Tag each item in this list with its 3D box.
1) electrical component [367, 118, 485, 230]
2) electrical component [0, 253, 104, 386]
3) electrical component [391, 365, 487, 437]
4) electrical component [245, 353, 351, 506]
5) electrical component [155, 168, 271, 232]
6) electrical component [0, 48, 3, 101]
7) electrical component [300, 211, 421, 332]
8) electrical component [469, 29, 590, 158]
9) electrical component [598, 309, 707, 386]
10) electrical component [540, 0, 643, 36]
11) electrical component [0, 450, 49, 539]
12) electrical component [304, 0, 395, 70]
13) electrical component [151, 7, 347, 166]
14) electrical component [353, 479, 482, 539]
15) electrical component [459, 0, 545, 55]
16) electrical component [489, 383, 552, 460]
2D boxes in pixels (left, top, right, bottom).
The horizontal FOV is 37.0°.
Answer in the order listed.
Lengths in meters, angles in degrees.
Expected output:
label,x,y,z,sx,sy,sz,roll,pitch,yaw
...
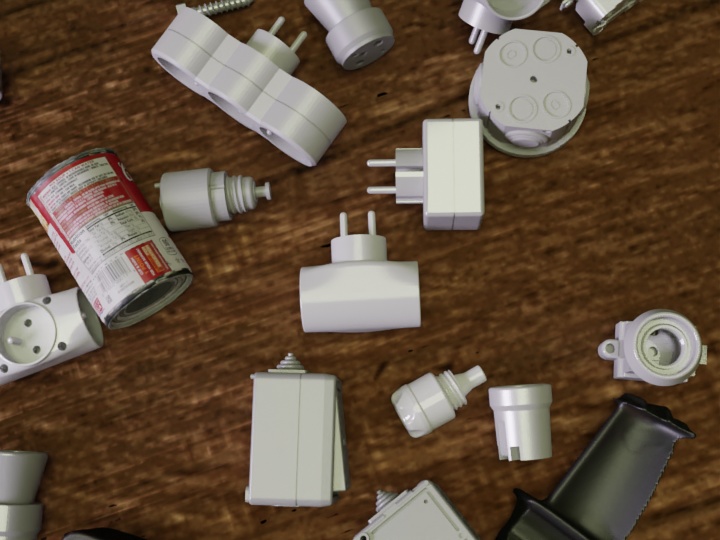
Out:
label,x,y,z,sx,sy,sz,roll,pitch,yaw
electrical component,0.043,-0.063,0.718,0.077,0.047,0.065,-1,80,3
electrical component,-0.222,0.028,0.717,0.077,0.044,0.079,-21,80,-1
electrical component,0.053,0.081,0.699,0.061,0.035,0.035,-28,80,-4
electrical component,-0.037,0.101,0.686,0.061,0.061,0.096,1,80,3
electrical component,-0.099,-0.049,0.726,0.078,0.040,0.040,-6,80,2
electrical component,-0.292,-0.138,0.723,0.099,0.099,0.064,-11,86,1
electrical component,0.000,0.000,0.711,0.077,0.044,0.079,-3,80,2
electrical component,0.114,-0.119,0.722,0.080,0.051,0.080,-1,80,3
electrical component,0.190,0.051,0.686,0.066,0.055,0.048,4,81,4
electrical component,0.161,-0.200,0.738,0.081,0.042,0.063,-37,82,-3
electrical component,-0.228,0.145,0.697,0.045,0.045,0.055,2,81,3
electrical component,-0.007,-0.172,0.740,0.045,0.045,0.055,-28,81,-2
electrical component,-0.066,-0.138,0.733,0.138,0.052,0.073,35,84,8
electrical component,0.043,0.177,0.674,0.062,0.061,0.096,-39,73,-1
electrical component,0.090,-0.186,0.728,0.044,0.077,0.079,12,120,-14
electrical component,0.105,0.097,0.692,0.040,0.040,0.046,-4,85,2
